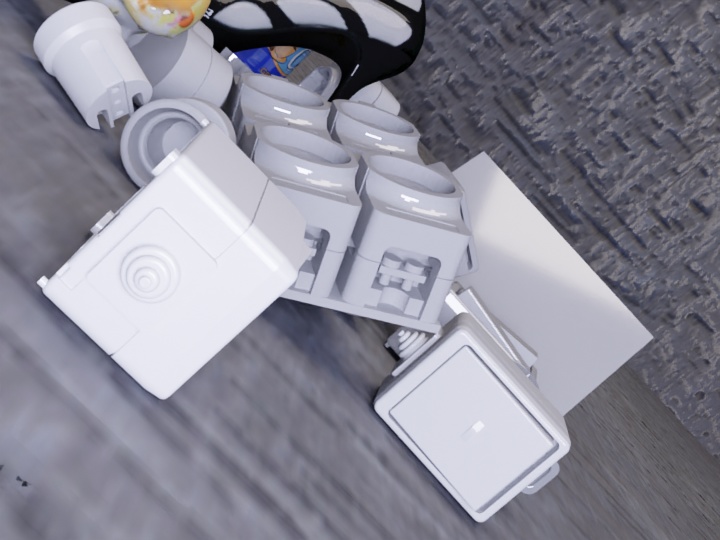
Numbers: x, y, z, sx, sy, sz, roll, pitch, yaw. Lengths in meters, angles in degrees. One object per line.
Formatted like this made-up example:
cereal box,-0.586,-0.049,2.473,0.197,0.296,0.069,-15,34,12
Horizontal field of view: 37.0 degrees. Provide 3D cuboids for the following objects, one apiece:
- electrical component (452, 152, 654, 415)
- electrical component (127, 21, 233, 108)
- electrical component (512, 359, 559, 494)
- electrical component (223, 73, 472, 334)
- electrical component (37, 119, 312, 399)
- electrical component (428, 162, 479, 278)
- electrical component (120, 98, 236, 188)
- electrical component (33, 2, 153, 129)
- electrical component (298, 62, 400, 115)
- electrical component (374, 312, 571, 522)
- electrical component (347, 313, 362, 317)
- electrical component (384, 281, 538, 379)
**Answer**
electrical component,0.107,0.019,0.797,0.186,0.105,0.060,50,-26,12
electrical component,-0.127,-0.140,0.616,0.074,0.052,0.138,39,13,-41
electrical component,0.075,0.081,0.607,0.078,0.058,0.057,45,13,-11
electrical component,-0.018,-0.046,0.570,0.105,0.060,0.186,14,21,-16
electrical component,-0.056,-0.002,0.355,0.061,0.062,0.096,46,10,-12
electrical component,0.023,-0.021,0.698,0.061,0.096,0.061,-114,-171,-62
electrical component,-0.084,-0.059,0.507,0.045,0.045,0.055,47,9,-5
electrical component,-0.122,-0.094,0.497,0.046,0.040,0.040,56,12,15
electrical component,-0.024,-0.125,0.874,0.059,0.095,0.053,42,11,-29
electrical component,0.052,0.068,0.539,0.096,0.062,0.061,48,10,-1
electrical component,0.000,0.000,0.639,0.066,0.048,0.055,45,3,-16
electrical component,0.072,0.057,0.673,0.096,0.061,0.062,48,10,5
